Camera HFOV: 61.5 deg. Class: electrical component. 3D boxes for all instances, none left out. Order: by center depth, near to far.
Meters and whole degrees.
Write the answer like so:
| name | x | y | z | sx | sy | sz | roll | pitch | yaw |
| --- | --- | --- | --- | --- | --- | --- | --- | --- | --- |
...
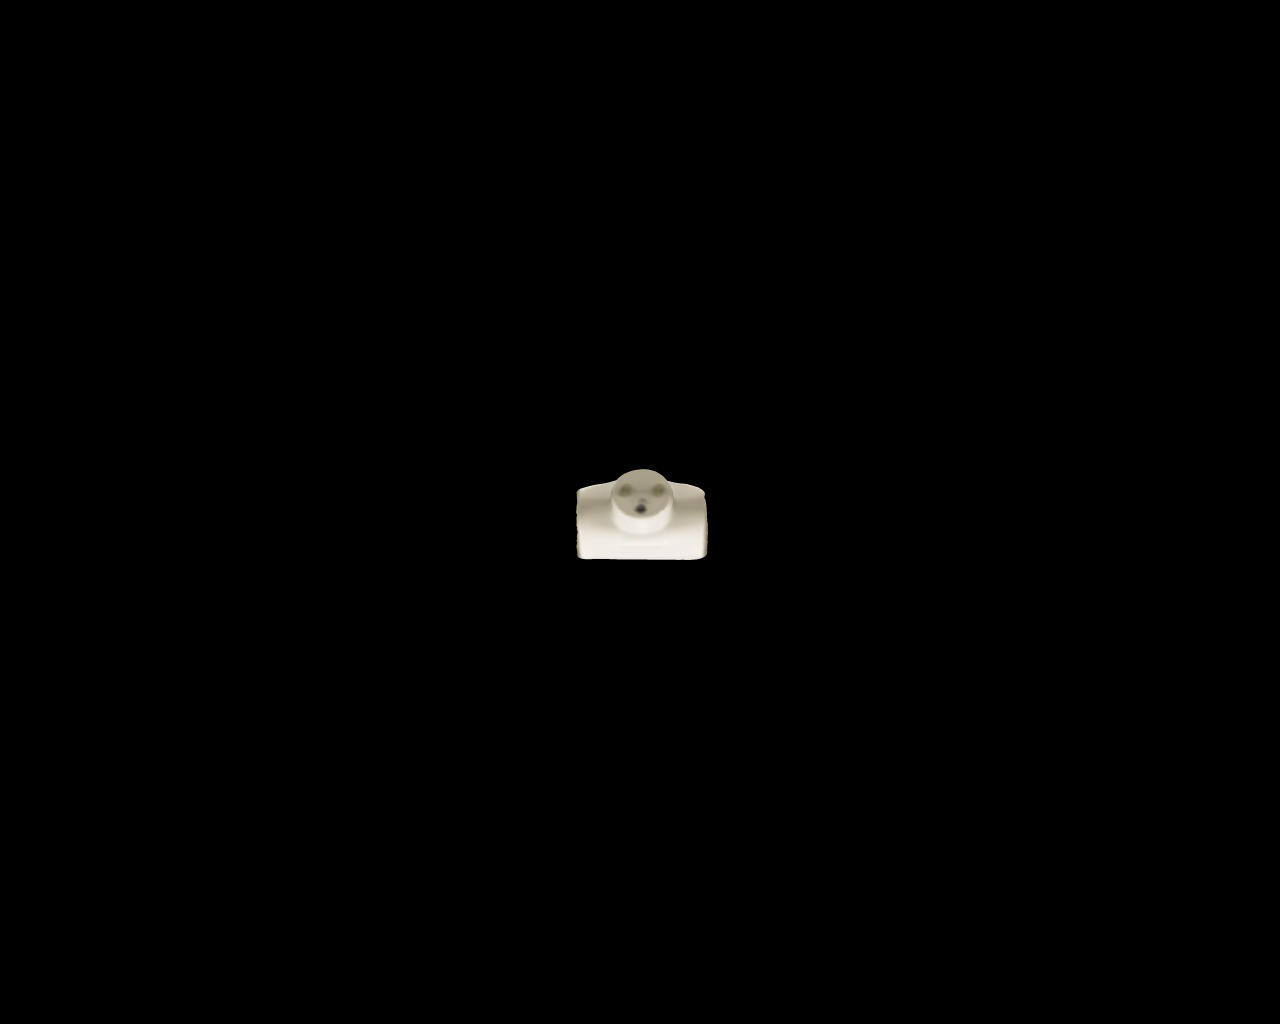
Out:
| name | x | y | z | sx | sy | sz | roll | pitch | yaw |
| --- | --- | --- | --- | --- | --- | --- | --- | --- | --- |
| electrical component | 0.001 | -0.003 | 0.650 | 0.077 | 0.043 | 0.079 | 0 | -32 | 0 |
